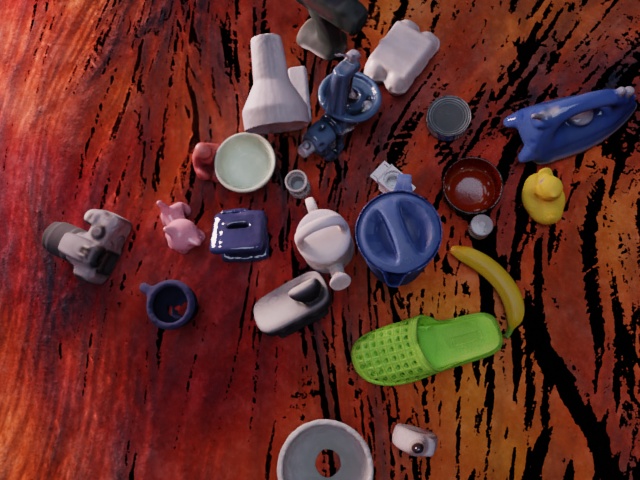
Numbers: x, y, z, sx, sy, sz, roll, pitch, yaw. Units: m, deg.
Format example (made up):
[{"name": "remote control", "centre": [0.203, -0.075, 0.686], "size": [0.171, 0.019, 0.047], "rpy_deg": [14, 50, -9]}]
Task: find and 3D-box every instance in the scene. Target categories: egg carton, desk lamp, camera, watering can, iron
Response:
[{"name": "egg carton", "centre": [0.163, -0.368, 1.152], "size": [0.107, 0.069, 0.150], "rpy_deg": [35, 84, 12]}, {"name": "desk lamp", "centre": [-0.082, -0.276, 1.084], "size": [0.118, 0.213, 0.203], "rpy_deg": [-7, 77, 5]}, {"name": "camera", "centre": [-0.468, -0.002, 1.124], "size": [0.136, 0.101, 0.143], "rpy_deg": [22, 81, 10]}, {"name": "watering can", "centre": [0.011, 0.003, 1.026], "size": [0.101, 0.194, 0.172], "rpy_deg": [-43, 77, -4]}, {"name": "iron", "centre": [0.483, -0.236, 1.054], "size": [0.258, 0.141, 0.118], "rpy_deg": [-19, 77, 2]}]

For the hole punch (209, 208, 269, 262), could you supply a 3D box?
[{"name": "hole punch", "centre": [-0.155, -0.013, 1.099], "size": [0.108, 0.091, 0.101], "rpy_deg": [-5, 78, 5]}]

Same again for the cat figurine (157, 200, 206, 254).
[{"name": "cat figurine", "centre": [-0.273, -0.024, 1.100], "size": [0.067, 0.118, 0.127], "rpy_deg": [-35, 77, -2]}]

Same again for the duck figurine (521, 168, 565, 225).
[{"name": "duck figurine", "centre": [0.420, -0.084, 1.057], "size": [0.077, 0.086, 0.104], "rpy_deg": [-9, 77, 4]}]

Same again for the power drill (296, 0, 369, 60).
[{"name": "power drill", "centre": [-0.011, -0.449, 1.115], "size": [0.229, 0.208, 0.076], "rpy_deg": [31, 83, 11]}]

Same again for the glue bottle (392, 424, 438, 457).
[{"name": "glue bottle", "centre": [0.160, 0.338, 0.951], "size": [0.078, 0.173, 0.037], "rpy_deg": [10, 79, 8]}]

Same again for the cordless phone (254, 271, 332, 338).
[{"name": "cordless phone", "centre": [-0.056, 0.109, 1.015], "size": [0.147, 0.185, 0.094], "rpy_deg": [-32, 77, -1]}]

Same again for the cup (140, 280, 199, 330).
[{"name": "cup", "centre": [-0.279, 0.120, 1.082], "size": [0.117, 0.095, 0.092], "rpy_deg": [28, 83, 11]}]

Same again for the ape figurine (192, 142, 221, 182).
[{"name": "ape figurine", "centre": [-0.224, -0.164, 1.137], "size": [0.078, 0.092, 0.076], "rpy_deg": [-41, 77, -3]}]

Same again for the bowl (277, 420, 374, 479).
[{"name": "bowl", "centre": [0.012, 0.398, 1.005], "size": [0.167, 0.075, 0.167], "rpy_deg": [-1, 78, 6]}]

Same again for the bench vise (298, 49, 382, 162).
[{"name": "bench vise", "centre": [0.041, -0.243, 1.061], "size": [0.121, 0.220, 0.207], "rpy_deg": [21, 81, 10]}]
